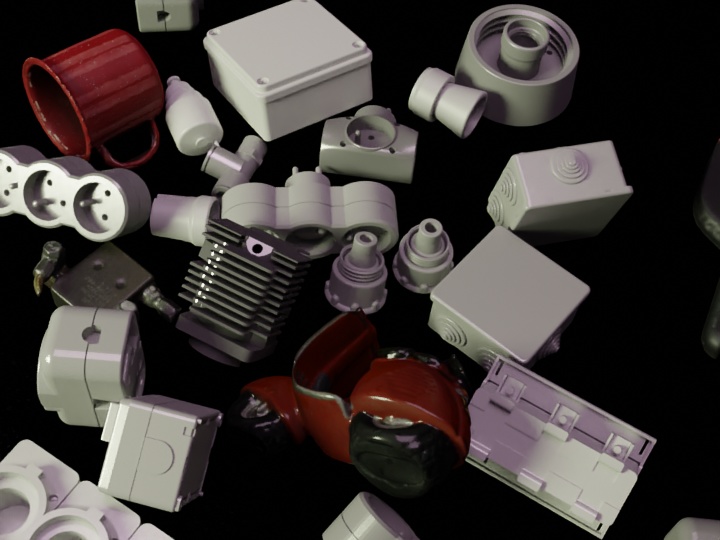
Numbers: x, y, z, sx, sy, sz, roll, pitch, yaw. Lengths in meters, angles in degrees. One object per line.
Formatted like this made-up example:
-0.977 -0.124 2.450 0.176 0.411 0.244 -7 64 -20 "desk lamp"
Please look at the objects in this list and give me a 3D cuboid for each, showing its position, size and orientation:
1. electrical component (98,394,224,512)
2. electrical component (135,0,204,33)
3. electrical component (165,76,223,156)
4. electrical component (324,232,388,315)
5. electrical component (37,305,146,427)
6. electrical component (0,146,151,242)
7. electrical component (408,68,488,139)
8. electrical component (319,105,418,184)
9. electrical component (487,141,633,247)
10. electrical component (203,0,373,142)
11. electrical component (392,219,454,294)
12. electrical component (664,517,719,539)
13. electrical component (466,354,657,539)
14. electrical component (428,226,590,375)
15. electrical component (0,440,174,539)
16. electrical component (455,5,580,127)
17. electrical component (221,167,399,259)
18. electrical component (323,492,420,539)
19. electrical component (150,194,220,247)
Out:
-0.133 0.118 0.714 0.061 0.096 0.061 14 86 4 "electrical component"
-0.174 -0.265 0.982 0.059 0.053 0.095 -4 57 -7 "electrical component"
-0.145 -0.132 0.905 0.040 0.040 0.078 -19 60 -16 "electrical component"
0.000 0.000 0.814 0.048 0.062 0.048 7 40 -6 "electrical component"
-0.184 0.067 0.737 0.059 0.095 0.053 5 56 -2 "electrical component"
-0.227 -0.063 0.845 0.138 0.052 0.074 14 15 14 "electrical component"
0.076 -0.145 0.929 0.055 0.045 0.045 30 59 14 "electrical component"
0.010 -0.111 0.902 0.077 0.044 0.079 8 49 3 "electrical component"
0.154 -0.058 0.848 0.100 0.099 0.048 -9 71 -11 "electrical component"
-0.061 -0.173 0.918 0.109 0.056 0.108 -25 48 -20 "electrical component"
0.051 -0.015 0.831 0.048 0.062 0.048 2 57 -3 "electrical component"
0.229 0.213 0.701 0.059 0.053 0.095 6 56 0 "electrical component"
0.129 0.123 0.739 0.121 0.063 0.078 28 99 14 "electrical component"
0.110 0.028 0.815 0.100 0.048 0.100 37 61 18 "electrical component"
-0.182 0.187 0.679 0.150 0.061 0.089 30 59 15 "electrical component"
0.142 -0.188 0.952 0.108 0.060 0.108 2 57 -4 "electrical component"
-0.041 -0.053 0.854 0.138 0.052 0.073 -1 57 -5 "electrical component"
0.025 0.216 0.685 0.138 0.052 0.073 43 94 24 "electrical component"
-0.138 -0.040 0.846 0.046 0.040 0.040 8 56 6 "electrical component"
